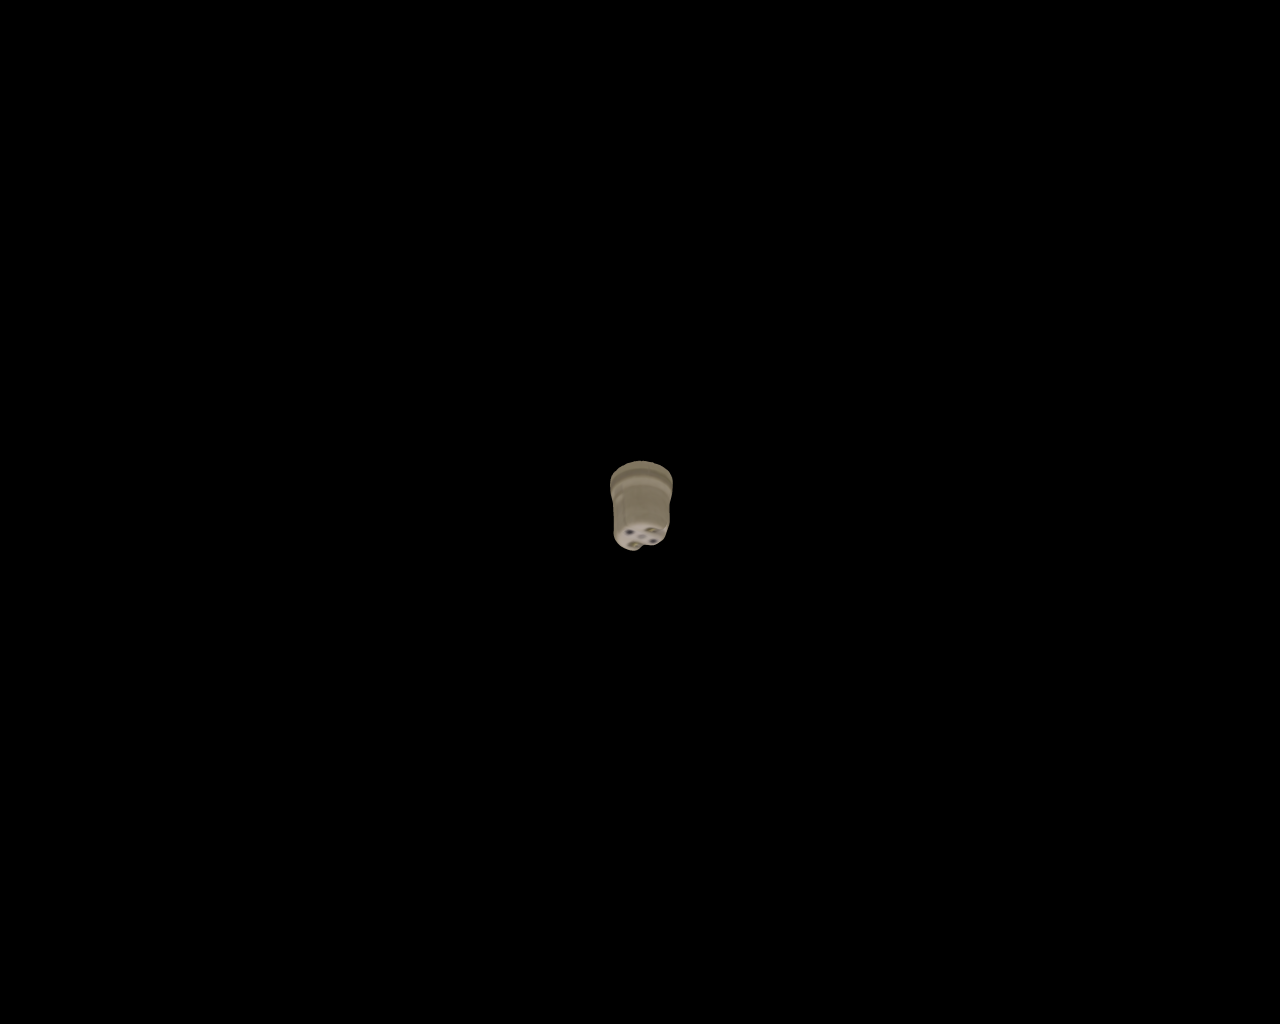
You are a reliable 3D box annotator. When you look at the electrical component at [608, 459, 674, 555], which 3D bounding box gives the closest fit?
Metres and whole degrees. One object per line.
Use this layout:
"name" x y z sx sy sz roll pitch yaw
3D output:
"electrical component" 0.001 -0.003 0.650 0.040 0.046 0.040 0 -38 0
